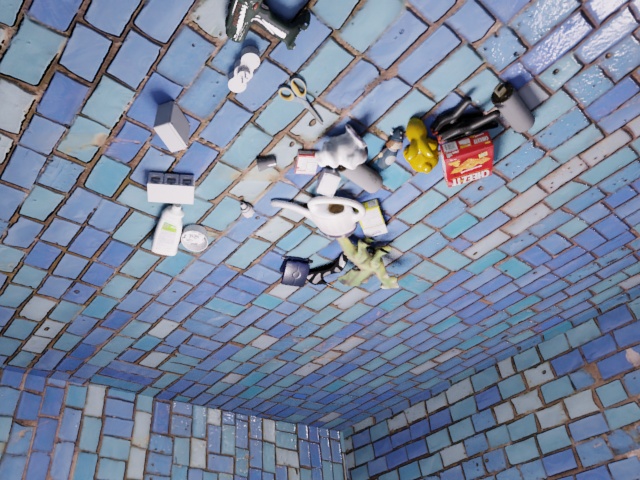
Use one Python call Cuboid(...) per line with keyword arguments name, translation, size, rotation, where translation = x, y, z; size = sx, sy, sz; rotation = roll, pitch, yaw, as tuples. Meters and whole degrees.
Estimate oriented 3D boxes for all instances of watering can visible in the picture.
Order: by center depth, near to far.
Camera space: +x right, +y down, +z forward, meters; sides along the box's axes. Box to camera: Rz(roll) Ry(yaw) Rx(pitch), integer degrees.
Cuboid(name="watering can", translation=(0.006, -0.096, 1.917), size=(0.347, 0.106, 0.220), rotation=(2, -29, 16))

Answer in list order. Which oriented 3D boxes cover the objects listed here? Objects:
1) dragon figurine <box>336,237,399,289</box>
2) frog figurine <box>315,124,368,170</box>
Cuboid(name="dragon figurine", translation=(0.156, 0.098, 2.113), size=(0.409, 0.239, 0.124), rotation=(21, 22, -13))
Cuboid(name="frog figurine", translation=(0.072, -0.279, 1.666), size=(0.159, 0.139, 0.122), rotation=(-40, -17, 9))
